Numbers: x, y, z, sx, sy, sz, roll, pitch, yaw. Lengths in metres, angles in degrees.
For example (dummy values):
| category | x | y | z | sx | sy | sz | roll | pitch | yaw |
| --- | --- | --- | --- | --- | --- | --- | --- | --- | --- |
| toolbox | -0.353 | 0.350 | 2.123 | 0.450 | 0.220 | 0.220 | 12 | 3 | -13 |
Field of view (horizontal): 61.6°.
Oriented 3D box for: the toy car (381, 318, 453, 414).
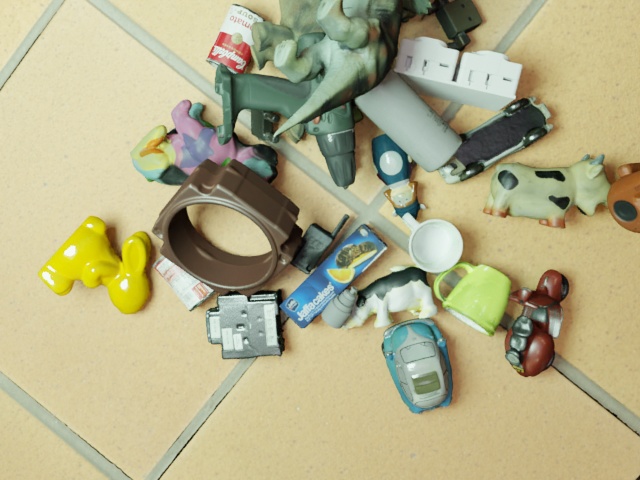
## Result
| category | x | y | z | sx | sy | sz | roll | pitch | yaw |
| --- | --- | --- | --- | --- | --- | --- | --- | --- | --- |
| toy car | 0.166 | 0.217 | 0.893 | 0.109 | 0.103 | 0.161 | -14 | 90 | 6 |

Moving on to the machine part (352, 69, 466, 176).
| category | x | y | z | sx | sy | sz | roll | pitch | yaw |
| --- | --- | --- | --- | --- | --- | --- | --- | --- | --- |
| machine part | 0.135 | -0.185 | 0.827 | 0.243 | 0.079 | 0.079 | 41 | 95 | -12 |

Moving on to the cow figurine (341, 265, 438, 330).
| category | x | y | z | sx | sy | sz | roll | pitch | yaw |
| --- | --- | --- | --- | --- | --- | --- | --- | --- | --- |
| cow figurine | 0.105 | 0.098 | 0.907 | 0.167 | 0.068 | 0.098 | -12 | 87 | 2 |

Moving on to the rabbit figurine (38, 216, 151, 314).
| category | x | y | z | sx | sy | sz | roll | pitch | yaw |
| --- | --- | --- | --- | --- | --- | --- | --- | --- | --- |
| rabbit figurine | -0.363 | 0.048 | 0.933 | 0.162 | 0.122 | 0.173 | -45 | 103 | -4 |

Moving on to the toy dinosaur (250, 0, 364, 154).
| category | x | y | z | sx | sy | sz | roll | pitch | yaw |
| --- | --- | --- | --- | --- | --- | --- | --- | --- | --- |
| toy dinosaur | -0.012 | -0.323 | 0.861 | 0.199 | 0.105 | 0.470 | -24 | 107 | -10 |

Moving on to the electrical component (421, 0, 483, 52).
| category | x | y | z | sx | sy | sz | roll | pitch | yaw |
| --- | --- | --- | --- | --- | --- | --- | --- | --- | --- |
| electrical component | 0.219 | -0.363 | 0.888 | 0.078 | 0.045 | 0.102 | -35 | 93 | -23 |

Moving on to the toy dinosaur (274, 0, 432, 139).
| category | x | y | z | sx | sy | sz | roll | pitch | yaw |
| --- | --- | --- | --- | --- | --- | --- | --- | --- | --- |
| toy dinosaur | 0.058 | -0.286 | 0.727 | 0.192 | 0.131 | 0.404 | 24 | 82 | -36 |

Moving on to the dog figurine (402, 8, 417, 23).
| category | x | y | z | sx | sy | sz | roll | pitch | yaw |
| --- | --- | --- | --- | --- | --- | --- | --- | --- | --- |
| dog figurine | 0.146 | -0.469 | 0.875 | 0.172 | 0.121 | 0.190 | -31 | 121 | -18 |

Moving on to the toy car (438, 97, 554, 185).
| category | x | y | z | sx | sy | sz | roll | pitch | yaw |
| --- | --- | --- | --- | --- | --- | --- | --- | --- | --- |
| toy car | 0.285 | -0.163 | 0.887 | 0.202 | 0.056 | 0.073 | -29 | 84 | 4 |

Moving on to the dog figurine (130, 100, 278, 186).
| category | x | y | z | sx | sy | sz | roll | pitch | yaw |
| --- | --- | --- | --- | --- | --- | --- | --- | --- | --- |
| dog figurine | -0.179 | -0.119 | 0.900 | 0.191 | 0.108 | 0.219 | -44 | 92 | 4 |

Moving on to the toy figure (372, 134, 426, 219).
| category | x | y | z | sx | sy | sz | roll | pitch | yaw |
| --- | --- | --- | --- | --- | --- | --- | --- | --- | --- |
| toy figure | 0.129 | -0.102 | 0.902 | 0.064 | 0.058 | 0.154 | -16 | 94 | 43 |

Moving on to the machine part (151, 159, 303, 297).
| category | x | y | z | sx | sy | sz | roll | pitch | yaw |
| --- | --- | --- | --- | --- | --- | --- | --- | --- | --- |
| machine part | -0.147 | -0.012 | 0.853 | 0.201 | 0.087 | 0.201 | 38 | 127 | -17 |

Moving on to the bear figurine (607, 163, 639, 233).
| category | x | y | z | sx | sy | sz | roll | pitch | yaw |
| --- | --- | --- | --- | --- | --- | --- | --- | --- | --- |
| bear figurine | 0.536 | -0.087 | 0.812 | 0.196 | 0.132 | 0.120 | -29 | 95 | -20 |

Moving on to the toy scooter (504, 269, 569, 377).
| category | x | y | z | sx | sy | sz | roll | pitch | yaw |
| --- | --- | --- | --- | --- | --- | --- | --- | --- | --- |
| toy scooter | 0.339 | 0.131 | 0.861 | 0.075 | 0.135 | 0.183 | 18 | 92 | 42 |

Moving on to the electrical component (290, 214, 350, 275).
| category | x | y | z | sx | sy | sz | roll | pitch | yaw |
| --- | --- | --- | --- | --- | --- | --- | --- | --- | --- |
| electrical component | -0.002 | -0.003 | 0.906 | 0.048 | 0.075 | 0.119 | 34 | 99 | 1 |

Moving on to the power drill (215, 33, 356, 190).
| category | x | y | z | sx | sy | sz | roll | pitch | yaw |
| --- | --- | --- | --- | --- | --- | --- | --- | --- | --- |
| power drill | -0.046 | -0.180 | 0.785 | 0.207 | 0.086 | 0.231 | -5 | 102 | -12 |

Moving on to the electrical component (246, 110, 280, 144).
| category | x | y | z | sx | sy | sz | roll | pitch | yaw |
| --- | --- | --- | --- | --- | --- | --- | --- | --- | --- |
| electrical component | -0.099 | -0.200 | 0.911 | 0.021 | 0.094 | 0.063 | -18 | 125 | -34 |

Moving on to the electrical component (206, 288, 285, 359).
| category | x | y | z | sx | sy | sz | roll | pitch | yaw |
| --- | --- | --- | --- | --- | --- | --- | --- | --- | --- |
| electrical component | -0.130 | 0.144 | 0.933 | 0.134 | 0.058 | 0.114 | -2 | 91 | 5 |

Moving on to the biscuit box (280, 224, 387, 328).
| category | x | y | z | sx | sy | sz | roll | pitch | yaw |
| --- | --- | --- | --- | --- | --- | --- | --- | --- | --- |
| biscuit box | 0.023 | 0.061 | 0.914 | 0.059 | 0.063 | 0.202 | 45 | 95 | 2 |

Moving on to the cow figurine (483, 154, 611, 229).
| category | x | y | z | sx | sy | sz | roll | pitch | yaw |
| --- | --- | --- | --- | --- | --- | --- | --- | --- | --- |
| cow figurine | 0.377 | -0.084 | 0.872 | 0.195 | 0.085 | 0.127 | 9 | 100 | 5 |
